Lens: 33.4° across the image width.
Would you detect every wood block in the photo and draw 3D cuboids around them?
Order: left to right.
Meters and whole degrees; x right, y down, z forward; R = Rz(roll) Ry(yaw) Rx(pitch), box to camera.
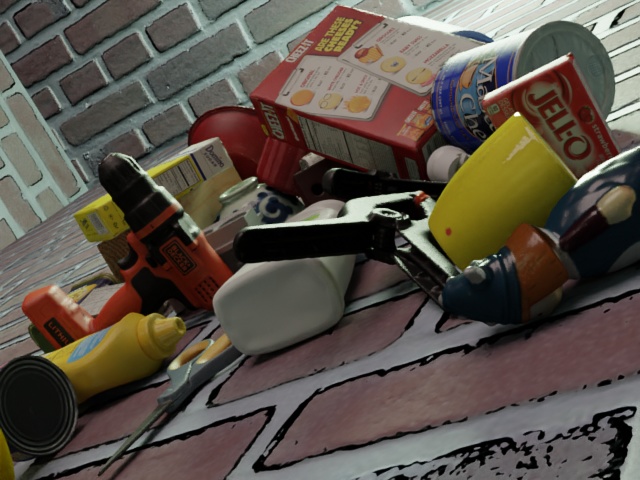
[{"bbox_3d":[-0.172,-0.013,1.336,0.091,0.090,0.205,-23,14,32],"label":"wood block"}]

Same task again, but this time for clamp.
[{"bbox_3d":[0.047,-0.047,0.973,0.120,0.039,0.172,13,-2,-14],"label":"clamp"},{"bbox_3d":[0.038,-0.003,0.785,0.165,0.036,0.209,12,18,11],"label":"clamp"}]

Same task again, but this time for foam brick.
[{"bbox_3d":[0.016,-0.060,1.135,0.078,0.053,0.051,-30,-6,-4],"label":"foam brick"}]

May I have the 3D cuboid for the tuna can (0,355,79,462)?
[{"bbox_3d":[-0.248,0.142,0.897,0.034,0.086,0.086,-23,14,35],"label":"tuna can"}]

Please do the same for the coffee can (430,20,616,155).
[{"bbox_3d":[0.177,-0.131,0.951,0.102,0.103,0.140,-35,13,-21],"label":"coffee can"}]

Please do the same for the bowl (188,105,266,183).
[{"bbox_3d":[-0.107,-0.101,1.434,0.162,0.162,0.055,-22,35,33],"label":"bowl"}]

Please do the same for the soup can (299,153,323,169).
[{"bbox_3d":[0.036,-0.088,1.200,0.102,0.068,0.068,-32,12,-5],"label":"soup can"}]

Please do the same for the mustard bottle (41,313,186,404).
[{"bbox_3d":[-0.201,0.112,0.974,0.192,0.058,0.096,-25,8,25],"label":"mustard bottle"}]

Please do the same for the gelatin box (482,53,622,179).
[{"bbox_3d":[0.174,-0.084,0.800,0.073,0.089,0.030,-25,13,22],"label":"gelatin box"}]

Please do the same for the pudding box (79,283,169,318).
[{"bbox_3d":[-0.220,0.078,1.164,0.090,0.039,0.113,-13,13,11],"label":"pudding box"}]

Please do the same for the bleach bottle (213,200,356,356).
[{"bbox_3d":[-0.008,0.013,0.912,0.103,0.068,0.250,-24,11,19],"label":"bleach bottle"}]

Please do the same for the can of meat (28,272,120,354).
[{"bbox_3d":[-0.285,0.091,1.266,0.102,0.057,0.083,-20,18,44],"label":"can of meat"}]

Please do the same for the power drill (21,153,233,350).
[{"bbox_3d":[-0.200,0.031,1.048,0.188,0.184,0.057,-37,8,14],"label":"power drill"}]

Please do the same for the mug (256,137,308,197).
[{"bbox_3d":[-0.023,-0.103,1.273,0.117,0.093,0.081,-36,-32,-72],"label":"mug"}]

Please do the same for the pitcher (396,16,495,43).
[{"bbox_3d":[0.130,-0.197,1.282,0.149,0.145,0.243,-60,14,6],"label":"pitcher"}]

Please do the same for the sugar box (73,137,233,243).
[{"bbox_3d":[-0.197,-0.060,1.262,0.176,0.048,0.093,-37,15,-26],"label":"sugar box"}]

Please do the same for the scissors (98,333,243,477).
[{"bbox_3d":[-0.123,0.123,0.843,0.096,0.016,0.201,-18,17,50],"label":"scissors"}]

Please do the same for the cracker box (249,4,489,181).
[{"bbox_3d":[0.062,-0.150,1.100,0.214,0.072,0.164,22,58,33],"label":"cracker box"}]
